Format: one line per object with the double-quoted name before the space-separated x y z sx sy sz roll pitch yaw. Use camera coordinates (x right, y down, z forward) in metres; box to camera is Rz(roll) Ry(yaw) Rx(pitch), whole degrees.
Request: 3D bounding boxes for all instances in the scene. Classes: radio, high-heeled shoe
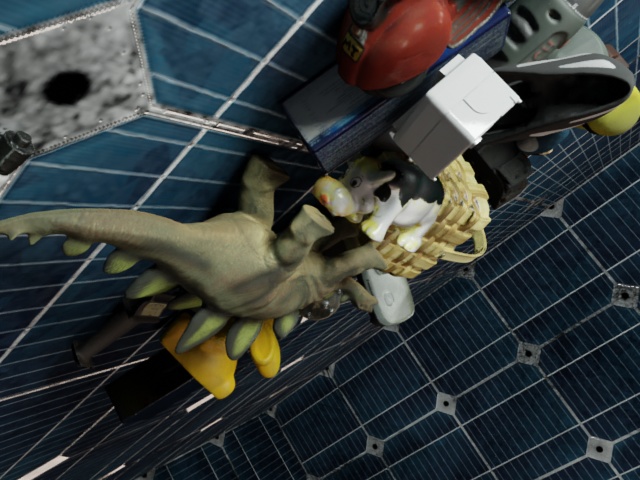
"radio" -0.244 0.231 0.953 0.230 0.073 0.131 -31 165 -4
"high-heeled shoe" 0.144 -0.116 0.495 0.249 0.086 0.145 -15 -160 2

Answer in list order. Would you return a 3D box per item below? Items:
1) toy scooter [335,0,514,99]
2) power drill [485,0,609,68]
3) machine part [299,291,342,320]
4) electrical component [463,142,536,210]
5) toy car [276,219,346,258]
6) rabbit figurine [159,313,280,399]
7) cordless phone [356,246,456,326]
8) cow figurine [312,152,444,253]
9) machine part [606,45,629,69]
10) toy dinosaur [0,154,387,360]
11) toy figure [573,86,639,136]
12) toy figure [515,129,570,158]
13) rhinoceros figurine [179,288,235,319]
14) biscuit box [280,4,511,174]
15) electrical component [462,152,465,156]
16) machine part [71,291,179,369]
"toy scooter" 0.084 -0.184 0.370 0.184 0.075 0.135 -37 164 0
"power drill" 0.265 -0.223 0.596 0.232 0.086 0.207 -41 166 29
"machine part" -0.018 0.079 0.840 0.079 0.079 0.243 -31 -175 -8
"electrical component" 0.279 -0.116 0.869 0.058 0.115 0.134 -31 162 -3
"toy car" -0.002 -0.002 0.770 0.073 0.056 0.201 -32 164 20
"rabbit figurine" -0.130 0.141 0.815 0.173 0.162 0.121 -47 156 -19
"cordless phone" 0.155 0.059 0.928 0.184 0.146 0.088 -19 175 0
"cow figurine" 0.069 -0.050 0.551 0.167 0.068 0.098 16 114 -52
"machine part" 0.427 -0.240 0.901 0.179 0.056 0.179 -31 163 -11
"toy dinosaur" -0.077 0.026 0.532 0.198 0.105 0.471 -48 140 11
"toy figure" 0.358 -0.191 0.738 0.082 0.089 0.180 -57 -164 5
"toy figure" 0.333 -0.161 0.885 0.058 0.064 0.154 1 166 -27
"rhinoceros figurine" -0.105 0.065 0.732 0.112 0.073 0.190 -42 162 23
"biscuit box" 0.067 -0.145 0.473 0.203 0.059 0.062 -34 163 4
"electrical component" 0.195 -0.132 0.829 0.063 0.021 0.094 -30 165 -11
"machine part" -0.240 0.103 0.651 0.139 0.039 0.084 -37 172 4
